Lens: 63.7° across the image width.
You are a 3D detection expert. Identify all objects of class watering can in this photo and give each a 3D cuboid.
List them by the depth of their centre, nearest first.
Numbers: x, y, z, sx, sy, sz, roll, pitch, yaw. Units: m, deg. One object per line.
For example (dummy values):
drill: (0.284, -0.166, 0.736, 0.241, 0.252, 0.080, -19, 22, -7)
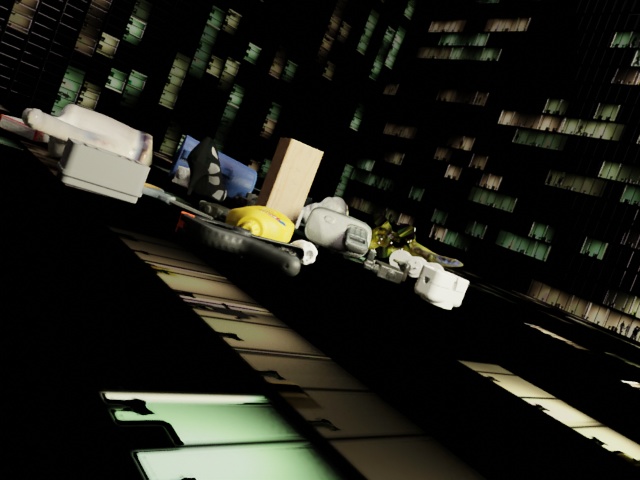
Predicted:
watering can: (-0.403, -0.174, 0.902, 0.223, 0.104, 0.350, 20, 3, -28)

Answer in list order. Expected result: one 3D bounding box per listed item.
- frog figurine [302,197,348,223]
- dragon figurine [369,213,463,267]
frog figurine: (0.005, -0.082, 1.630, 0.159, 0.125, 0.134, 12, -29, -3)
dragon figurine: (0.240, 0.024, 1.555, 0.413, 0.122, 0.240, 24, -3, 23)
